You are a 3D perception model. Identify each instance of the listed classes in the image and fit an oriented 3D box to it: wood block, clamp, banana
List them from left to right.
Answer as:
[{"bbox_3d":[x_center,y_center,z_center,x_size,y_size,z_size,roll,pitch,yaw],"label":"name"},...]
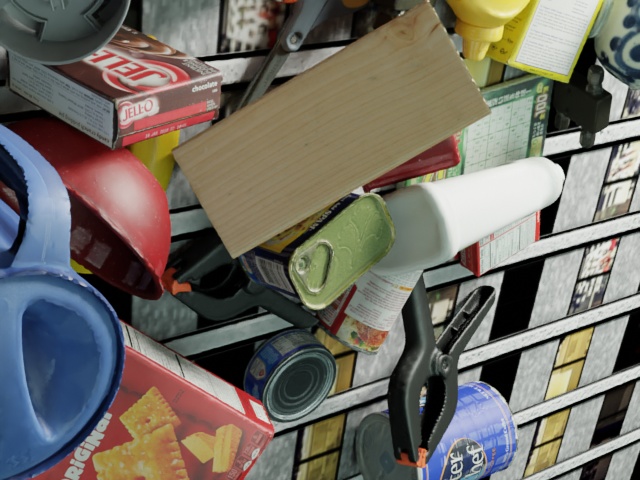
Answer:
[{"bbox_3d":[-0.140,-0.050,0.780,0.069,0.037,0.198,15,107,-43],"label":"banana"},{"bbox_3d":[-0.057,0.036,0.902,0.171,0.039,0.120,-14,113,-32],"label":"clamp"},{"bbox_3d":[0.009,-0.079,0.774,0.206,0.090,0.091,-30,93,7],"label":"wood block"},{"bbox_3d":[0.115,0.118,1.050,0.164,0.036,0.210,16,79,-46],"label":"clamp"}]

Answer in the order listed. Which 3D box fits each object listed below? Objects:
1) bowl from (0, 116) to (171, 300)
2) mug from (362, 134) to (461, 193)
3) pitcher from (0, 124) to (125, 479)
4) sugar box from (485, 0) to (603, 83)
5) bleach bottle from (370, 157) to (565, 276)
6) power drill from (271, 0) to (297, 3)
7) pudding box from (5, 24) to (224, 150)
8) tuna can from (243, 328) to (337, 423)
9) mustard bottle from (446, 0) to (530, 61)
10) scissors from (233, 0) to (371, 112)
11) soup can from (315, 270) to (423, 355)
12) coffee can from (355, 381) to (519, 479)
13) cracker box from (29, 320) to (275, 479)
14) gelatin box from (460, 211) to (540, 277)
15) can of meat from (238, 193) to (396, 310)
[{"bbox_3d":[-0.154,-0.031,0.706,0.055,0.162,0.162,-54,139,-20],"label":"bowl"},{"bbox_3d":[0.062,-0.101,0.861,0.081,0.117,0.093,-15,174,8],"label":"mug"},{"bbox_3d":[-0.217,0.013,0.610,0.149,0.243,0.145,-36,135,-15],"label":"pitcher"},{"bbox_3d":[0.213,-0.234,0.940,0.093,0.048,0.176,5,110,-42],"label":"sugar box"},{"bbox_3d":[0.146,-0.034,0.944,0.250,0.103,0.068,-19,90,-44],"label":"bleach bottle"},{"bbox_3d":[-0.047,-0.261,0.703,0.184,0.057,0.187,-51,134,6],"label":"power drill"},{"bbox_3d":[-0.132,-0.102,0.684,0.089,0.114,0.039,-24,131,-45],"label":"pudding box"},{"bbox_3d":[-0.027,0.127,0.993,0.086,0.034,0.086,-20,128,-28],"label":"tuna can"},{"bbox_3d":[0.143,-0.239,0.869,0.096,0.058,0.192,-13,125,-33],"label":"mustard bottle"},{"bbox_3d":[-0.006,-0.160,0.831,0.096,0.016,0.202,7,113,-42],"label":"scissors"},{"bbox_3d":[0.047,0.044,0.974,0.068,0.069,0.102,17,105,-44],"label":"soup can"},{"bbox_3d":[0.123,0.214,1.123,0.140,0.103,0.103,-12,124,-33],"label":"coffee can"},{"bbox_3d":[-0.166,0.153,0.817,0.213,0.072,0.164,34,94,-23],"label":"cracker box"},{"bbox_3d":[0.180,-0.015,1.069,0.089,0.030,0.073,-28,133,-22],"label":"gelatin box"},{"bbox_3d":[-0.006,0.001,0.850,0.102,0.084,0.057,-40,122,-23],"label":"can of meat"}]
